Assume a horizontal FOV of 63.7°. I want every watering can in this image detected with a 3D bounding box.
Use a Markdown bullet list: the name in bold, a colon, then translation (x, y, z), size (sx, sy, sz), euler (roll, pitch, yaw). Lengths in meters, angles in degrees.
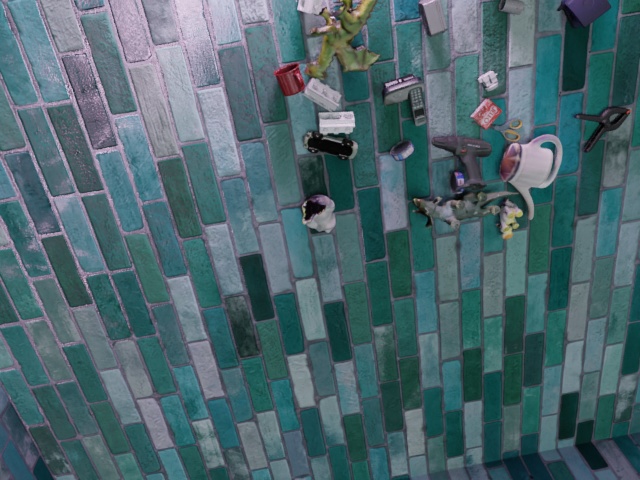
- **watering can**: translation (0.793, -0.242, 1.974), size (0.224, 0.106, 0.341), euler (9, 115, -10)

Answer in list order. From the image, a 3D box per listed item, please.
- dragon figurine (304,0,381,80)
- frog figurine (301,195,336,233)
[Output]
- **dragon figurine**: translation (0.112, -0.673, 1.699), size (0.408, 0.125, 0.238), euler (-28, 129, 12)
- **frog figurine**: translation (0.006, -0.099, 1.969), size (0.136, 0.124, 0.158), euler (-52, 147, 10)
